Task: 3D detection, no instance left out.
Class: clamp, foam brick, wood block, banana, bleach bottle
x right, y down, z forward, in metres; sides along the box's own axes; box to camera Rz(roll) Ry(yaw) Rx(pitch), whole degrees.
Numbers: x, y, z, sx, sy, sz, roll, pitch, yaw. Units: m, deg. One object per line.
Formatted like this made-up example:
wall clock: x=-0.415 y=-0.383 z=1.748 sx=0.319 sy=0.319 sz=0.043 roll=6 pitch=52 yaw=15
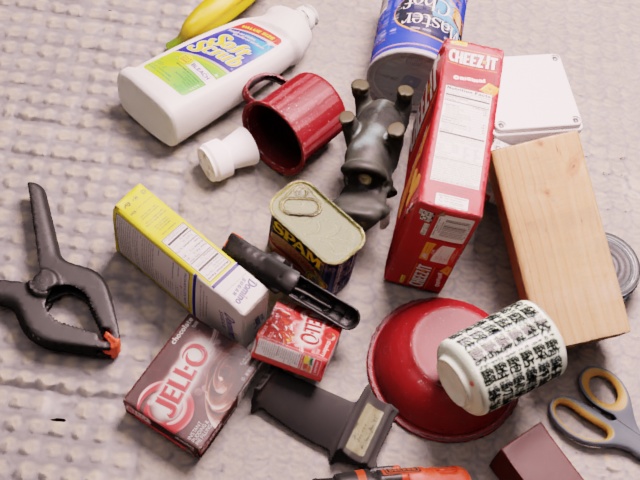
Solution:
clamp: x=-0.287 y=0.052 z=1.066 sx=0.164 sy=0.036 sz=0.210 roll=-39 pitch=72 yaw=-24
foam brick: x=0.209 y=0.226 z=1.021 sx=0.053 sy=0.051 sz=0.078 roll=-27 pitch=67 yaw=-19
wood block: x=0.238 y=0.006 z=1.084 sx=0.090 sy=0.091 sz=0.206 roll=-13 pitch=80 yaw=5
banana: x=-0.104 y=-0.293 z=1.270 sx=0.070 sy=0.037 sz=0.197 roll=6 pitch=43 yaw=50
bleach bottle: x=-0.104 y=-0.208 z=1.226 sx=0.103 sy=0.068 sz=0.250 roll=39 pitch=59 yaw=22
clamp: x=-0.047 y=0.031 z=1.060 sx=0.172 sy=0.120 sz=0.039 roll=27 pitch=79 yaw=34

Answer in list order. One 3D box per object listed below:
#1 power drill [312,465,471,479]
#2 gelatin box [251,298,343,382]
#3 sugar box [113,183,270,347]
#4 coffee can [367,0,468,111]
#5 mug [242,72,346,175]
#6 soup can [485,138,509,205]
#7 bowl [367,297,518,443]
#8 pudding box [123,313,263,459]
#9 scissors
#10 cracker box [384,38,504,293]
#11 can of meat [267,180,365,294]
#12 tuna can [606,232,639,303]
power drill: x=0.063 y=0.238 z=0.923 sx=0.184 sy=0.188 sz=0.057 roll=-4 pitch=93 yaw=-10
gelatin box: x=-0.020 y=0.097 z=1.054 sx=0.073 sy=0.030 sz=0.089 roll=20 pitch=24 yaw=6
sugar box: x=-0.130 y=0.029 z=1.067 sx=0.176 sy=0.093 sz=0.048 roll=37 pitch=63 yaw=13
coffee can: x=0.115 y=-0.237 z=1.245 sx=0.103 sy=0.103 sz=0.140 roll=12 pitch=59 yaw=0
mug: x=-0.034 y=-0.140 z=1.178 sx=0.117 sy=0.093 sz=0.081 roll=43 pitch=59 yaw=11
soup can: x=0.221 y=-0.062 z=1.178 sx=0.102 sy=0.068 sz=0.068 roll=27 pitch=61 yaw=9
bowl: x=0.131 y=0.118 z=1.070 sx=0.162 sy=0.055 sz=0.162 roll=3 pitch=60 yaw=-6
pudding box: x=-0.122 y=0.141 z=1.034 sx=0.090 sy=0.039 sz=0.113 roll=30 pitch=61 yaw=10
scissors: x=0.329 y=0.195 z=1.074 sx=0.202 sy=0.016 sz=0.096 roll=23 pitch=60 yaw=6
cracker box: x=0.128 y=-0.077 z=1.119 sx=0.072 sy=0.164 sz=0.213 roll=13 pitch=60 yaw=-2
can of meat: x=-0.007 y=0.001 z=1.103 sx=0.102 sy=0.084 sz=0.057 roll=42 pitch=64 yaw=16
tuna can: x=0.301 y=0.033 z=1.153 sx=0.086 sy=0.034 sz=0.086 roll=3 pitch=60 yaw=-5
